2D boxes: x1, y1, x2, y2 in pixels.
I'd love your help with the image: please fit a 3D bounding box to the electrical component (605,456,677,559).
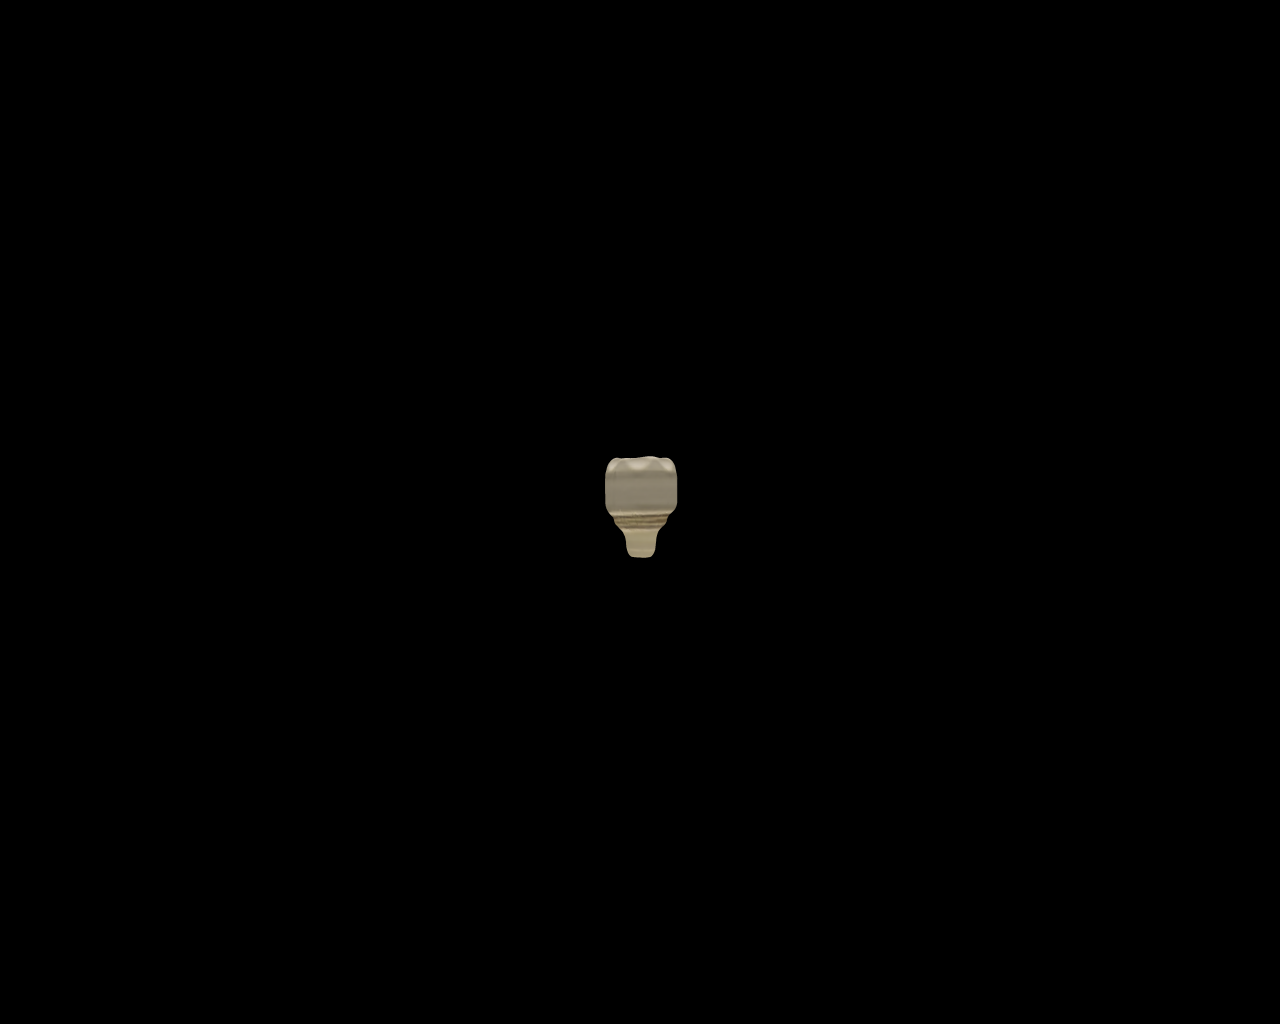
[{"bbox_3d":[0.001,-0.003,0.650,0.043,0.062,0.043,0,0,0],"label":"electrical component"}]
